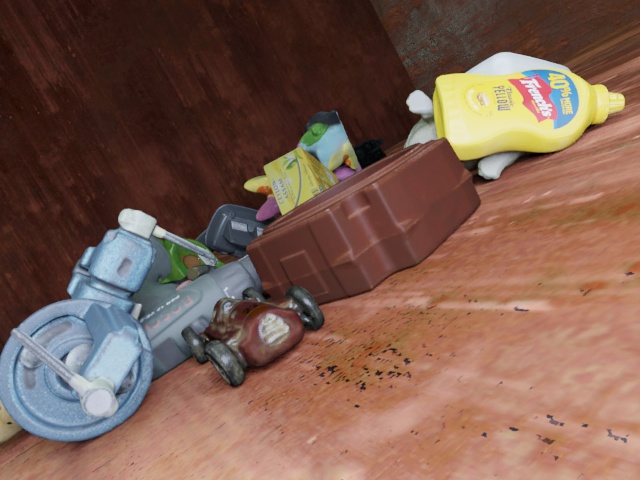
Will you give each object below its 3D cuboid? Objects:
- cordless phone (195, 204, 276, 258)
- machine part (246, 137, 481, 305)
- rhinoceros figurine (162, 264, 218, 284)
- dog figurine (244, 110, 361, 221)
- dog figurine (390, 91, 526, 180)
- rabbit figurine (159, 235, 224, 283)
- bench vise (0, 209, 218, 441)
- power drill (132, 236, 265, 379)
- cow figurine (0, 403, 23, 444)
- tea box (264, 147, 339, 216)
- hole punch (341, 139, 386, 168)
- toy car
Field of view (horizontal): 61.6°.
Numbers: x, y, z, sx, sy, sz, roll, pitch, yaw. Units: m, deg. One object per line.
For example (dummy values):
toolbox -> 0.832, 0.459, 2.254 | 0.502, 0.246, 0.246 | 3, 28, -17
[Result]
cordless phone -> -0.183, 0.009, 1.116 | 0.146, 0.089, 0.184 | 14, -32, -36
machine part -> 0.040, -0.019, 0.546 | 0.201, 0.087, 0.201 | -22, 8, 48
rhinoceros figurine -> -0.248, 0.098, 0.922 | 0.190, 0.073, 0.112 | -28, 8, 12
dog figurine -> -0.039, -0.122, 0.972 | 0.219, 0.108, 0.191 | -27, -19, 6
dog figurine -> 0.180, -0.116, 0.701 | 0.172, 0.121, 0.190 | 4, -8, 6
rabbit figurine -> -0.297, 0.077, 1.066 | 0.170, 0.159, 0.121 | -43, 6, 39
bench vise -> -0.182, 0.077, 0.452 | 0.223, 0.128, 0.241 | -56, 22, -13
power drill -> -0.170, 0.061, 0.641 | 0.232, 0.085, 0.208 | -42, 44, -23
cow figurine -> -0.337, 0.181, 0.666 | 0.127, 0.085, 0.195 | -33, 3, 29
tea box -> -0.011, -0.067, 0.837 | 0.068, 0.098, 0.169 | -27, -18, 15
hole punch -> 0.084, -0.131, 1.100 | 0.142, 0.115, 0.092 | -32, -1, -22
toy car -> -0.069, 0.073, 0.469 | 0.089, 0.053, 0.202 | -35, 10, -20
